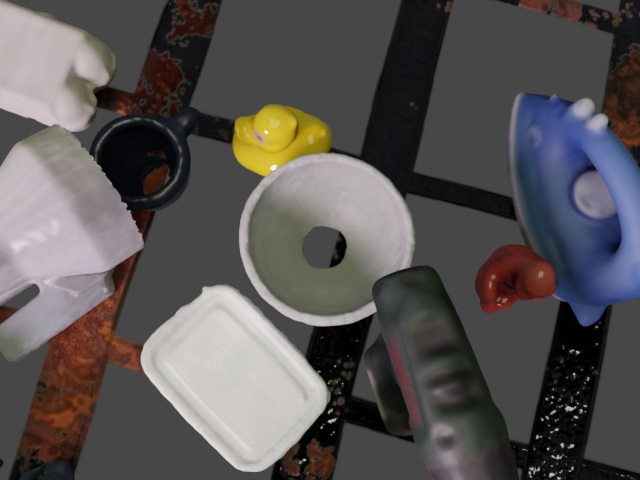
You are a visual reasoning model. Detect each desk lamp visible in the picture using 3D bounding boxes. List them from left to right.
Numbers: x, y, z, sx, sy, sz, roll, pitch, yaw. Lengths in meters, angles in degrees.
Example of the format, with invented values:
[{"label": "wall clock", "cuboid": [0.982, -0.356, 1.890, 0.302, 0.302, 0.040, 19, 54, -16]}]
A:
[{"label": "desk lamp", "cuboid": [-0.244, 0.015, 0.484, 0.203, 0.213, 0.118, -39, 86, -7]}]

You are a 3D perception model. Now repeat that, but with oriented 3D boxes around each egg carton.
[{"label": "egg carton", "cuboid": [-0.288, -0.175, 0.580, 0.150, 0.069, 0.107, 20, 82, -1]}]

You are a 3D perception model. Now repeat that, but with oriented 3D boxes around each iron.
[{"label": "iron", "cuboid": [0.268, -0.051, 0.561, 0.118, 0.141, 0.258, -20, 84, -6]}]

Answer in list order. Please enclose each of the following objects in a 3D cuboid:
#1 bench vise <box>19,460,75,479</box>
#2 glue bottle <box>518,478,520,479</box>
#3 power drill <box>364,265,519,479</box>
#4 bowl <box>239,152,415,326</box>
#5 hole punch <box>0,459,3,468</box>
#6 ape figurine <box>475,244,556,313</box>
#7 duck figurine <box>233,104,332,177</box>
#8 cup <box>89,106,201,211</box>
[{"label": "bench vise", "cuboid": [-0.301, 0.240, 0.448, 0.207, 0.219, 0.121, -36, 86, -7]}, {"label": "glue bottle", "cuboid": [0.157, 0.227, 0.502, 0.078, 0.173, 0.037, 13, 82, -1]}, {"label": "power drill", "cuboid": [0.097, 0.138, 0.492, 0.075, 0.208, 0.230, -18, 84, -5]}, {"label": "bowl", "cuboid": [0.005, 0.002, 0.572, 0.167, 0.074, 0.167, 0, 82, -3]}, {"label": "hole punch", "cuboid": [-0.359, 0.182, 0.517, 0.108, 0.091, 0.101, -1, 82, -3]}, {"label": "ape figurine", "cuboid": [0.201, 0.039, 0.570, 0.078, 0.092, 0.076, 17, 82, -1]}, {"label": "duck figurine", "cuboid": [-0.039, -0.108, 0.578, 0.104, 0.086, 0.077, -1, 82, -3]}, {"label": "cup", "cuboid": [-0.157, -0.076, 0.562, 0.091, 0.095, 0.118, 42, 82, 3]}]
